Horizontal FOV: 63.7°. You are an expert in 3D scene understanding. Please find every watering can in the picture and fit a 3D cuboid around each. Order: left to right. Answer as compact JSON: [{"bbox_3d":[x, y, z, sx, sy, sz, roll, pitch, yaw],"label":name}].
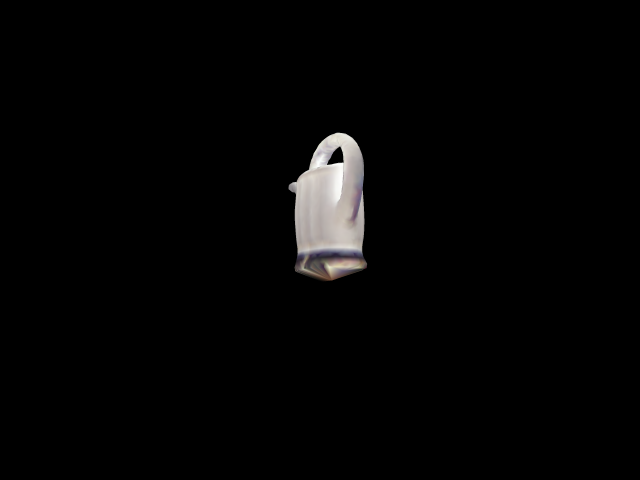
[{"bbox_3d":[0.003,-0.043,0.850,0.104,0.226,0.345,3,-9,-16],"label":"watering can"}]
